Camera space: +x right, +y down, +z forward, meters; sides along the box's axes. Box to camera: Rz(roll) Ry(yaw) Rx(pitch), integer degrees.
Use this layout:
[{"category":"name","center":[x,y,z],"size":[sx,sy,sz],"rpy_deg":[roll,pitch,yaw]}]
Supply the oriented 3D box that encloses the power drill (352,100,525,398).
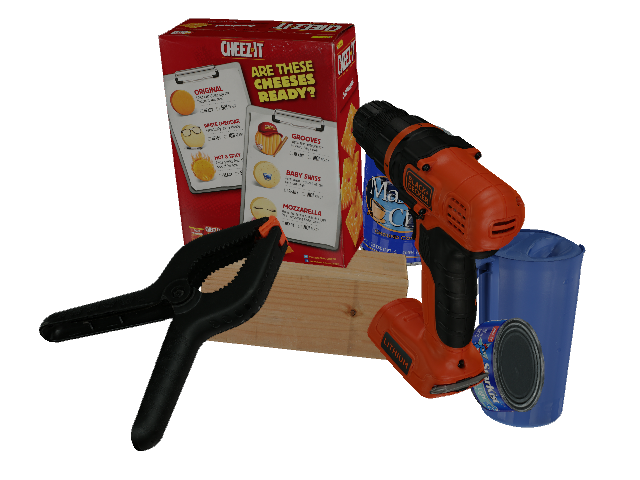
[{"category":"power drill","center":[0.073,0.006,0.783],"size":[0.057,0.188,0.185],"rpy_deg":[-14,34,-21]}]

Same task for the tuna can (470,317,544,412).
[{"category":"tuna can","center":[0.169,0.115,0.979],"size":[0.034,0.086,0.085],"rpy_deg":[-9,-6,41]}]

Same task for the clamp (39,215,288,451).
[{"category":"clamp","center":[-0.117,0.051,0.854],"size":[0.165,0.209,0.036],"rpy_deg":[31,-23,36]}]

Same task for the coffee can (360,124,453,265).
[{"category":"coffee can","center":[0.100,-0.056,1.245],"size":[0.103,0.140,0.103],"rpy_deg":[2,28,-1]}]

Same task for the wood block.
[{"category":"wood block","center":[-0.018,0.058,1.112],"size":[0.206,0.091,0.090],"rpy_deg":[7,19,0]}]

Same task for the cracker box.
[{"category":"cracker box","center":[-0.049,-0.089,0.970],"size":[0.164,0.214,0.072],"rpy_deg":[6,28,18]}]

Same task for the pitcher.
[{"category":"pitcher","center":[0.256,0.115,1.378],"size":[0.149,0.243,0.144],"rpy_deg":[5,18,16]}]
